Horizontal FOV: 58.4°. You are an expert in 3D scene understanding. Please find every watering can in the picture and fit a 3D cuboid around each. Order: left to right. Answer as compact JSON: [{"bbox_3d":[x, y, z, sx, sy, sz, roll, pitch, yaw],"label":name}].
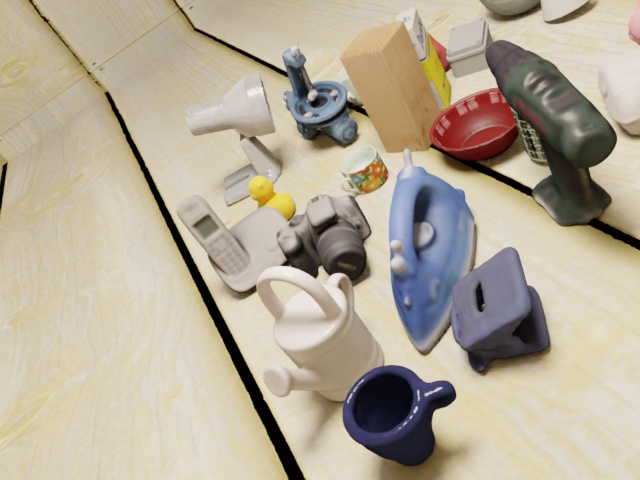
[{"bbox_3d":[-0.007,0.107,0.684,0.100,0.195,0.173,-19,37,21],"label":"watering can"}]

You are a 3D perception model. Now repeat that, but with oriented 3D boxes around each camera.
[{"bbox_3d":[0.008,0.003,0.879,0.143,0.101,0.136,-29,35,7],"label":"camera"}]

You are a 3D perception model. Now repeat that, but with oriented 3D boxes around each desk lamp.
[{"bbox_3d":[-0.161,-0.210,1.173,0.203,0.214,0.117,-27,35,10],"label":"desk lamp"}]

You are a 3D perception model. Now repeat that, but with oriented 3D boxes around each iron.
[{"bbox_3d":[0.126,0.002,0.749,0.118,0.142,0.258,-13,40,28],"label":"iron"}]

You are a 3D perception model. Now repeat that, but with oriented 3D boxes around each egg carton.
[{"bbox_3d":[0.456,-0.216,0.807,0.107,0.070,0.150,-18,38,22],"label":"egg carton"}]

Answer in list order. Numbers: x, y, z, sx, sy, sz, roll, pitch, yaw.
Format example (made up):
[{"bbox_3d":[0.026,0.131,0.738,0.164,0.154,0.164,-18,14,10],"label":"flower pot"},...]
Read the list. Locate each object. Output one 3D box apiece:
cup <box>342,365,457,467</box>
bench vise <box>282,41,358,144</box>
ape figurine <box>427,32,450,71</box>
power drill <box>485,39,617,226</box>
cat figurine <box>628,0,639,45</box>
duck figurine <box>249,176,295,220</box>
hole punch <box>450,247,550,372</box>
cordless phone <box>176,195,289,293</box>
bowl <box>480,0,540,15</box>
[{"bbox_3d":[0.094,0.187,0.594,0.117,0.095,0.091,-23,36,16],"label":"cup"},{"bbox_3d":[-0.037,-0.294,1.168,0.206,0.220,0.122,8,52,44],"label":"bench vise"},{"bbox_3d":[0.224,-0.385,1.178,0.076,0.092,0.078,-10,41,30],"label":"ape figurine"},{"bbox_3d":[0.288,-0.129,0.716,0.075,0.209,0.229,-29,35,7],"label":"power drill"},{"bbox_3d":[0.508,-0.328,0.857,0.128,0.118,0.067,-47,37,-17],"label":"cat figurine"},{"bbox_3d":[-0.099,-0.080,1.080,0.077,0.086,0.104,-40,35,-8],"label":"duck figurine"},{"bbox_3d":[0.195,0.077,0.648,0.101,0.091,0.108,-19,37,21],"label":"hole punch"},{"bbox_3d":[-0.135,-0.018,0.946,0.148,0.185,0.093,-40,35,-8],"label":"cordless phone"},{"bbox_3d":[0.417,-0.524,1.204,0.167,0.075,0.167,-22,37,17],"label":"bowl"}]
